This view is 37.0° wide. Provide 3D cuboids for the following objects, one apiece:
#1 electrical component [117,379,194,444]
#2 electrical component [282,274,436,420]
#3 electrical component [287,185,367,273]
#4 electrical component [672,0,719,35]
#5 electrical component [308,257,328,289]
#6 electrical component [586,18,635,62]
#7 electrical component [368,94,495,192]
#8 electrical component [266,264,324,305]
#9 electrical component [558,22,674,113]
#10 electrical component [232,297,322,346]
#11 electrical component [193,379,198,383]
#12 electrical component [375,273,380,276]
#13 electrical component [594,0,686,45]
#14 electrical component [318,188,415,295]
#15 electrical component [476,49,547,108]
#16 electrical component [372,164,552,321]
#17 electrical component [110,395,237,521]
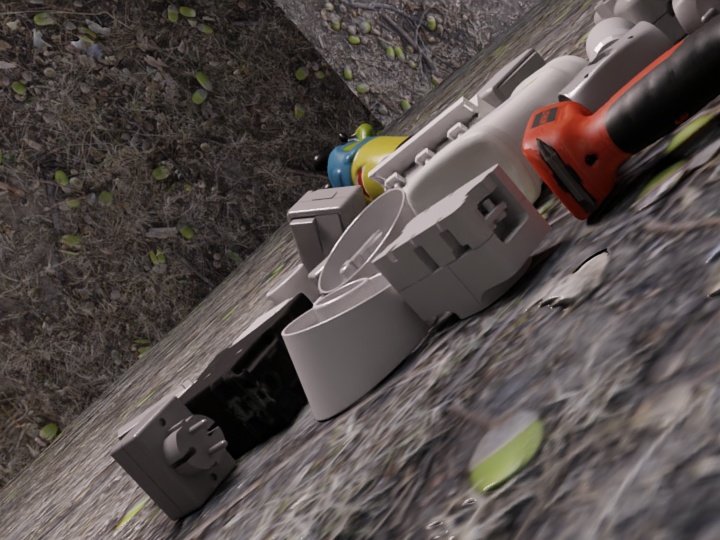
[{"bbox_3d":[-0.144,0.127,0.856,0.096,0.061,0.062,-43,7,-11],"label":"electrical component"},{"bbox_3d":[0.001,0.042,0.676,0.099,0.064,0.099,-27,7,3],"label":"electrical component"},{"bbox_3d":[-0.024,-0.026,1.044,0.062,0.096,0.061,-4,25,26],"label":"electrical component"},{"bbox_3d":[0.242,-0.179,0.697,0.077,0.044,0.079,-35,5,43],"label":"electrical component"},{"bbox_3d":[0.000,0.000,0.912,0.066,0.047,0.077,-43,7,-9],"label":"electrical component"},{"bbox_3d":[0.201,-0.169,0.840,0.045,0.045,0.055,-39,17,23],"label":"electrical component"},{"bbox_3d":[0.076,-0.086,0.932,0.121,0.079,0.063,-36,39,38],"label":"electrical component"},{"bbox_3d":[-0.051,0.029,0.977,0.045,0.055,0.045,-41,7,6],"label":"electrical component"},{"bbox_3d":[0.180,-0.134,0.771,0.077,0.043,0.079,-41,7,0],"label":"electrical component"},{"bbox_3d":[-0.059,0.050,0.924,0.076,0.047,0.066,-46,8,-33],"label":"electrical component"},{"bbox_3d":[-0.131,0.114,0.936,0.081,0.043,0.043,-40,7,9],"label":"electrical component"},{"bbox_3d":[0.023,0.015,0.746,0.061,0.035,0.035,-41,6,-17],"label":"electrical component"},{"bbox_3d":[0.237,-0.214,0.892,0.054,0.059,0.095,-42,7,-3],"label":"electrical component"},{"bbox_3d":[0.013,-0.009,0.822,0.099,0.064,0.099,-41,7,6],"label":"electrical component"},{"bbox_3d":[0.154,-0.164,1.024,0.096,0.061,0.061,-46,8,-33],"label":"electrical component"},{"bbox_3d":[0.060,-0.011,0.615,0.050,0.055,0.089,-46,8,-36],"label":"electrical component"},{"bbox_3d":[-0.116,0.120,0.720,0.077,0.065,0.047,-35,9,43],"label":"electrical component"}]
